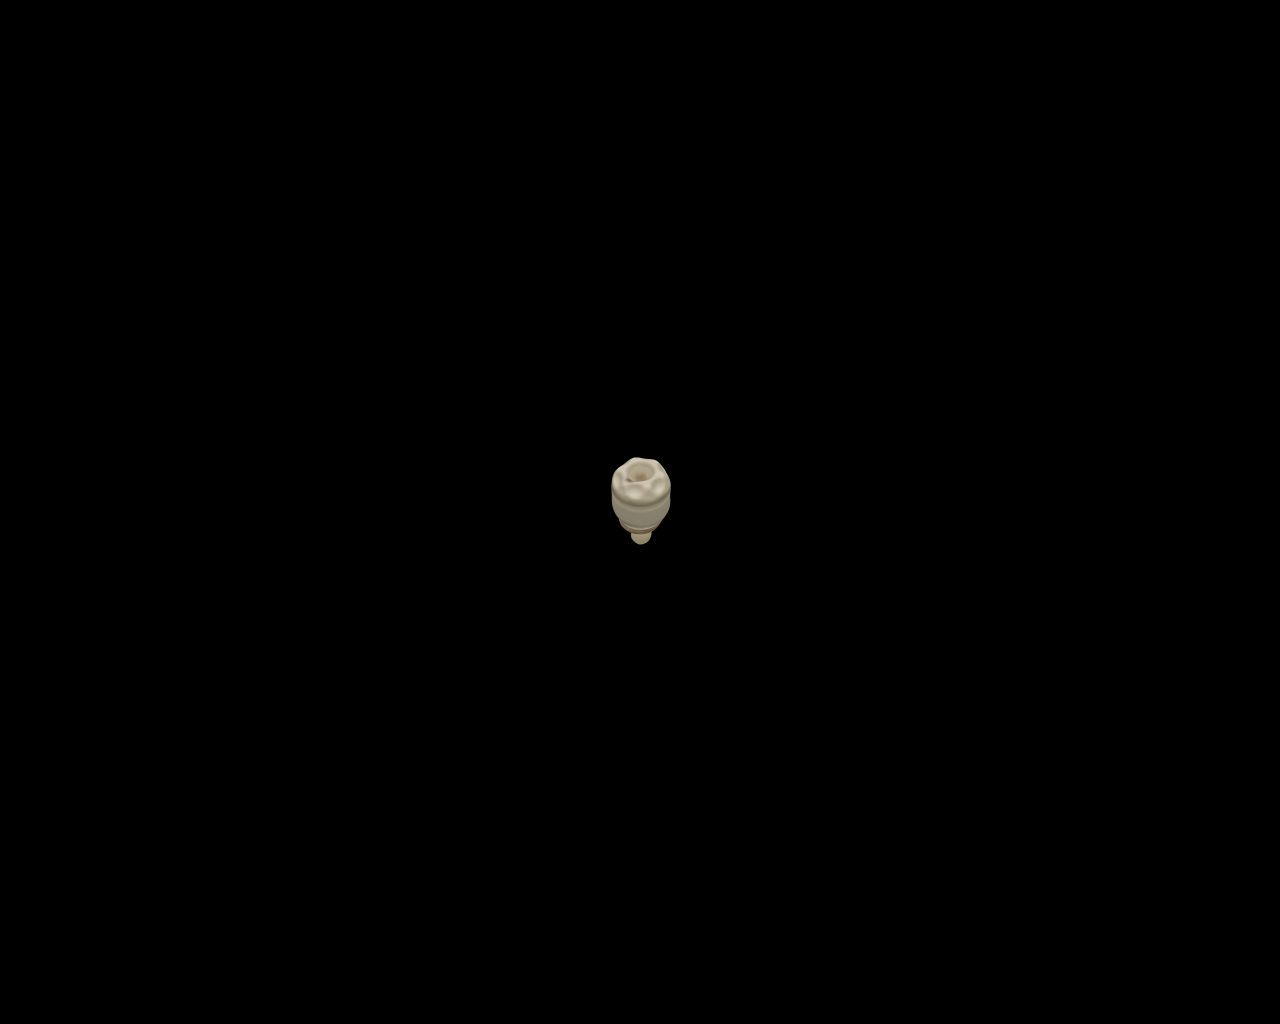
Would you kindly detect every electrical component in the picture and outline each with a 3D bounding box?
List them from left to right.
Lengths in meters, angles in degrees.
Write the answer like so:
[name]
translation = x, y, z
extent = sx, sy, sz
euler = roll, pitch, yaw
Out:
[electrical component]
translation = 0.001, -0.003, 0.650
extent = 0.035, 0.061, 0.035
euler = 0, 45, 0
